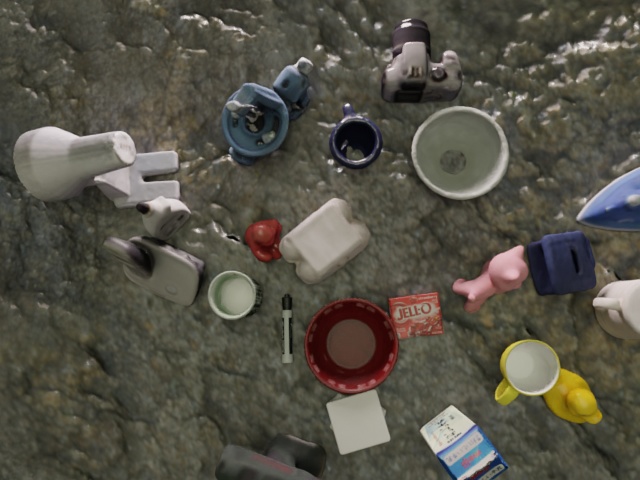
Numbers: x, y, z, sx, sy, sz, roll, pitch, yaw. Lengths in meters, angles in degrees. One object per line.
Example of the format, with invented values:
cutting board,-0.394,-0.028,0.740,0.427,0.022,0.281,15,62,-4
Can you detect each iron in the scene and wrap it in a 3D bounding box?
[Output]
iron,0.581,-0.080,0.964,0.258,0.141,0.118,-18,82,0

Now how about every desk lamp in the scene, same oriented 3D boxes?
desk lamp,-0.367,-0.125,0.970,0.203,0.213,0.118,-7,82,2

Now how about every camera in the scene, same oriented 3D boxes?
camera,0.182,-0.327,1.031,0.143,0.101,0.137,0,83,2

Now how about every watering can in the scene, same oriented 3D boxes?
watering can,0.536,0.109,0.915,0.173,0.194,0.101,-15,82,0

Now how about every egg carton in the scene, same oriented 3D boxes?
egg carton,0.009,0.004,1.012,0.150,0.069,0.107,-40,83,-3

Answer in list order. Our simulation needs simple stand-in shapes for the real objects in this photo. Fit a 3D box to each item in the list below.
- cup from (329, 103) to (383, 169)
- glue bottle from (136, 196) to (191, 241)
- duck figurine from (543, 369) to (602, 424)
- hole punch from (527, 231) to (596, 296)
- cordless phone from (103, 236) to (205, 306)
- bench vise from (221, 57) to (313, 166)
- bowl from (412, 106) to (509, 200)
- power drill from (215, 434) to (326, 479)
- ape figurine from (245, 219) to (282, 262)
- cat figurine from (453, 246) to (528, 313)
cup,0.060,-0.175,1.019,0.091,0.095,0.118,-14,82,1
glue bottle,-0.276,-0.044,0.976,0.037,0.173,0.078,44,87,7
duck figurine,0.424,0.264,0.955,0.077,0.086,0.104,-41,83,-3
hole punch,0.421,0.037,0.981,0.101,0.091,0.109,-11,82,1
cordless phone,-0.278,0.047,0.959,0.147,0.185,0.094,22,84,5
bench vise,-0.099,-0.240,0.971,0.121,0.220,0.207,21,84,5
bowl,0.244,-0.147,1.019,0.167,0.075,0.167,0,83,2
power drill,-0.042,0.373,0.898,0.229,0.208,0.076,16,84,4
ape figurine,-0.098,-0.005,1.006,0.076,0.092,0.078,34,85,6
cat figurine,0.296,0.067,0.968,0.128,0.118,0.067,-35,83,-2
